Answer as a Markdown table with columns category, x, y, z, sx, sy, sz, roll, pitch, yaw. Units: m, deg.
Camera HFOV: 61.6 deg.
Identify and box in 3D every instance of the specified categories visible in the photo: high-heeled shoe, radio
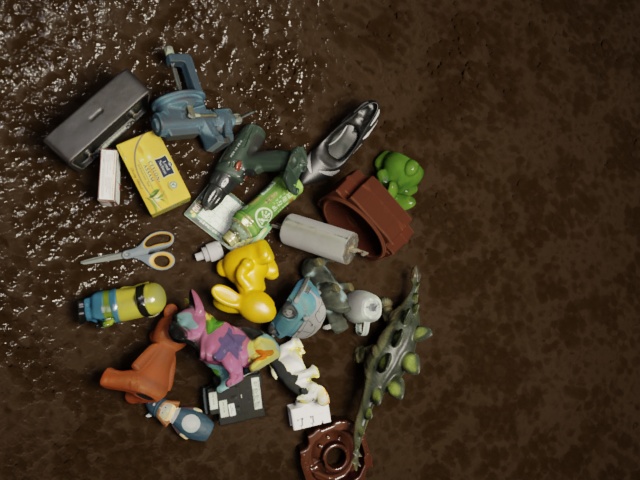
| category | x | y | z | sx | sy | sz | roll | pitch | yaw |
| --- | --- | --- | --- | --- | --- | --- | --- | --- | --- |
| high-heeled shoe | 0.050 | -0.226 | 1.267 | 0.086 | 0.145 | 0.249 | 41 | 75 | -7 |
| radio | -0.465 | -0.249 | 1.144 | 0.073 | 0.131 | 0.229 | 46 | 76 | -7 |

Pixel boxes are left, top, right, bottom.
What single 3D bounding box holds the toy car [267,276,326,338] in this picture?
| category | x | y | z | sx | sy | sz | roll | pitch | yaw |
| --- | --- | --- | --- | --- | --- | --- | --- | --- | --- |
| toy car | -0.043 | 0.168 | 1.200 | 0.103 | 0.161 | 0.109 | 32 | 36 | 0 |

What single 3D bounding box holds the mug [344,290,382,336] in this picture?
| category | x | y | z | sx | sy | sz | roll | pitch | yaw |
| --- | --- | --- | --- | --- | --- | --- | --- | --- | --- |
| mug | 0.102 | 0.171 | 1.268 | 0.081 | 0.107 | 0.109 | 10 | 81 | -12 |

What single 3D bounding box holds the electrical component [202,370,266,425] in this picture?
| category | x | y | z | sx | sy | sz | roll | pitch | yaw |
| --- | --- | --- | --- | --- | --- | --- | --- | --- | --- |
| electrical component | -0.194 | 0.347 | 1.203 | 0.134 | 0.058 | 0.115 | -5 | 84 | -15 |

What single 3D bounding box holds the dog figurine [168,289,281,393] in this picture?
| category | x | y | z | sx | sy | sz | roll | pitch | yaw |
| --- | --- | --- | --- | --- | --- | --- | --- | --- | --- |
| dog figurine | -0.208 | 0.198 | 1.140 | 0.191 | 0.108 | 0.219 | -28 | 84 | -29 |

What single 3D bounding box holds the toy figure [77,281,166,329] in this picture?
| category | x | y | z | sx | sy | sz | roll | pitch | yaw |
| --- | --- | --- | --- | --- | --- | --- | --- | --- | --- |
| toy figure | -0.421 | 0.139 | 1.145 | 0.180 | 0.089 | 0.082 | -7 | 95 | -17 |

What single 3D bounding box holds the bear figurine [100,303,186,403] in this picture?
| category | x | y | z | sx | sy | sz | roll | pitch | yaw |
| --- | --- | --- | --- | --- | --- | --- | --- | --- | --- |
| bear figurine | -0.357 | 0.241 | 1.153 | 0.132 | 0.120 | 0.196 | -6 | 53 | 25 |

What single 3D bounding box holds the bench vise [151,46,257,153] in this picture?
| category | x | y | z | sx | sy | sz | roll | pitch | yaw |
| --- | --- | --- | --- | --- | --- | --- | --- | --- | --- |
| bench vise | -0.282 | -0.316 | 1.197 | 0.224 | 0.129 | 0.240 | -16 | 87 | -29 |

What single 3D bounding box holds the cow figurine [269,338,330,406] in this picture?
| category | x | y | z | sx | sy | sz | roll | pitch | yaw |
| --- | --- | --- | --- | --- | --- | --- | --- | --- | --- |
| cow figurine | -0.049 | 0.311 | 1.212 | 0.098 | 0.068 | 0.167 | -28 | 64 | -9 |

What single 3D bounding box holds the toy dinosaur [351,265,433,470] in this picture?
| category | x | y | z | sx | sy | sz | roll | pitch | yaw |
| --- | --- | --- | --- | --- | --- | --- | --- | --- | --- |
| toy dinosaur | 0.152 | 0.276 | 1.226 | 0.105 | 0.198 | 0.471 | 23 | 78 | -9 |

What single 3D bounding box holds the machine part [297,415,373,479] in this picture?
| category | x | y | z | sx | sy | sz | roll | pitch | yaw |
| --- | --- | --- | --- | --- | --- | --- | --- | --- | --- |
| machine part | 0.033 | 0.501 | 1.250 | 0.179 | 0.056 | 0.179 | 1 | 86 | -14 |

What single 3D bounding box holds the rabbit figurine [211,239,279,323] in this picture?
| category | x | y | z | sx | sy | sz | roll | pitch | yaw |
| --- | --- | --- | --- | --- | --- | --- | --- | --- | --- |
| rabbit figurine | -0.157 | 0.103 | 1.176 | 0.162 | 0.121 | 0.173 | -14 | 65 | -16 |

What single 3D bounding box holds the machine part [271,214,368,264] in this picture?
| category | x | y | z | sx | sy | sz | roll | pitch | yaw |
| --- | --- | --- | --- | --- | --- | --- | --- | --- | --- |
| machine part | -0.003 | -0.004 | 1.230 | 0.243 | 0.079 | 0.079 | 17 | 80 | 23 |

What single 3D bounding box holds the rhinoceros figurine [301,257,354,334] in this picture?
| category | x | y | z | sx | sy | sz | roll | pitch | yaw |
| --- | --- | --- | --- | --- | --- | --- | --- | --- | --- |
| rhinoceros figurine | 0.014 | 0.125 | 1.250 | 0.112 | 0.073 | 0.190 | -32 | 79 | 29 |

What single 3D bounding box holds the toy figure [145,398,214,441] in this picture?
| category | x | y | z | sx | sy | sz | roll | pitch | yaw |
| --- | --- | --- | --- | --- | --- | --- | --- | --- | --- |
| toy figure | -0.308 | 0.384 | 1.173 | 0.154 | 0.057 | 0.064 | 30 | 41 | -9 |

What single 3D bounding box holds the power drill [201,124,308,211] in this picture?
| category | x | y | z | sx | sy | sz | roll | pitch | yaw |
| --- | --- | --- | --- | --- | --- | --- | --- | --- | --- |
| power drill | -0.142 | -0.151 | 1.206 | 0.208 | 0.085 | 0.232 | 8 | 65 | 29 |

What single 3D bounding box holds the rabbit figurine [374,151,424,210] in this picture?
| category | x | y | z | sx | sy | sz | roll | pitch | yaw |
| --- | --- | --- | --- | --- | --- | --- | --- | --- | --- |
| rabbit figurine | 0.178 | -0.115 | 1.303 | 0.121 | 0.159 | 0.170 | 33 | 94 | -20 |

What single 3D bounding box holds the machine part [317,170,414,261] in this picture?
| category | x | y | z | sx | sy | sz | roll | pitch | yaw |
| --- | --- | --- | --- | --- | --- | --- | --- | --- | --- |
| machine part | 0.099 | -0.050 | 1.233 | 0.201 | 0.201 | 0.087 | 48 | 68 | -7 |

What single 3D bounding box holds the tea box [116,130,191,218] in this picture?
| category | x | y | z | sx | sy | sz | roll | pitch | yaw |
| --- | --- | --- | --- | --- | --- | --- | --- | --- | --- |
| tea box | -0.368 | -0.146 | 1.194 | 0.098 | 0.068 | 0.169 | -29 | 92 | -14 |
